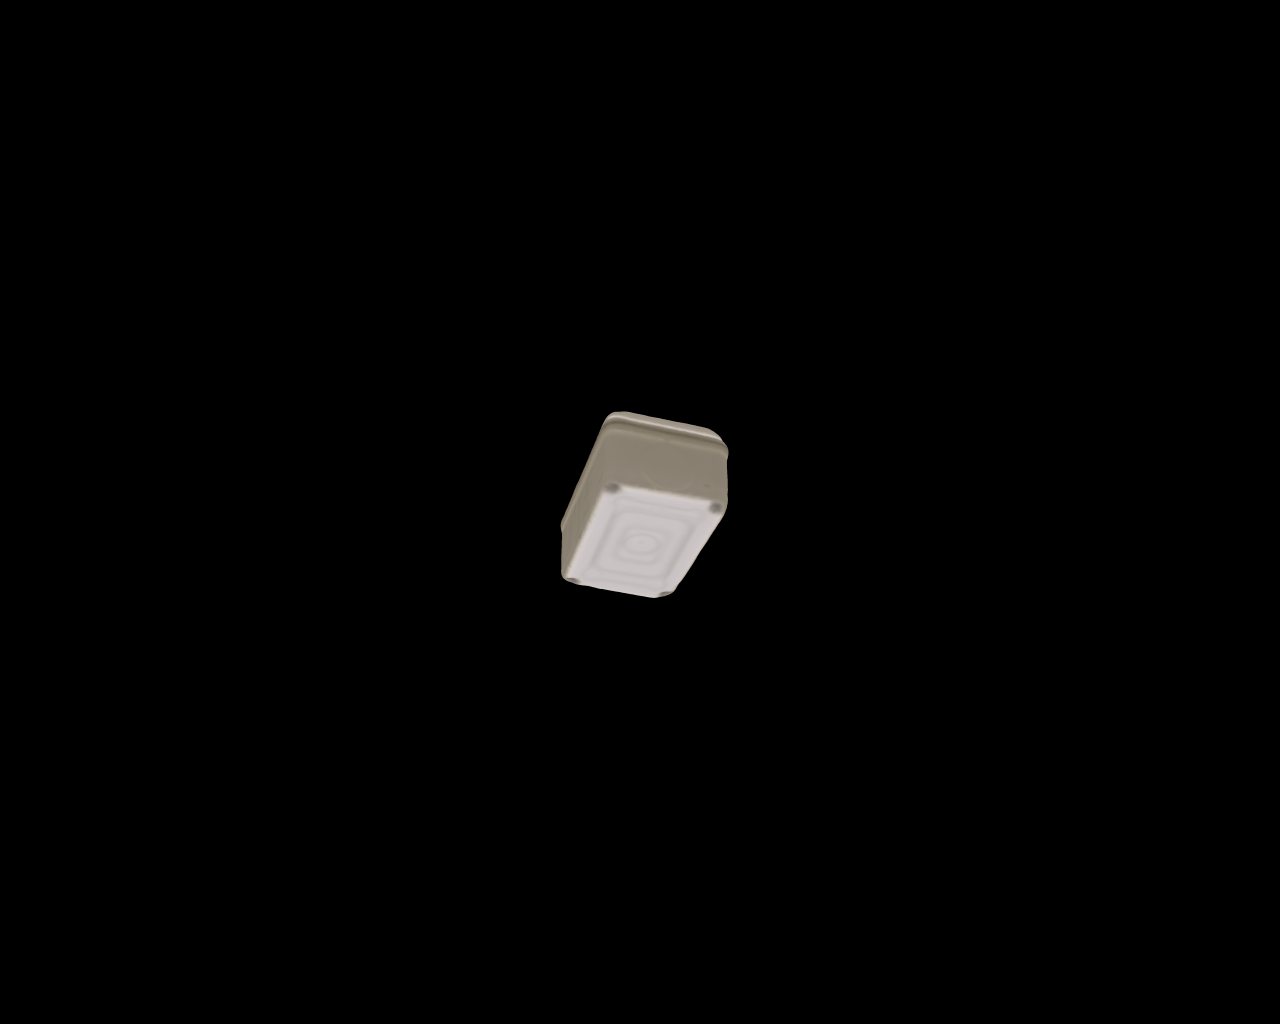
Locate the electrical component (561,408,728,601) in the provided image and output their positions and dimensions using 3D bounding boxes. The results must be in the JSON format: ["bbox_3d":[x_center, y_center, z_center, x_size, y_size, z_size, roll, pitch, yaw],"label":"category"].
[{"bbox_3d":[0.001,-0.003,0.650,0.078,0.057,0.113,11,-39,-14],"label":"electrical component"}]
